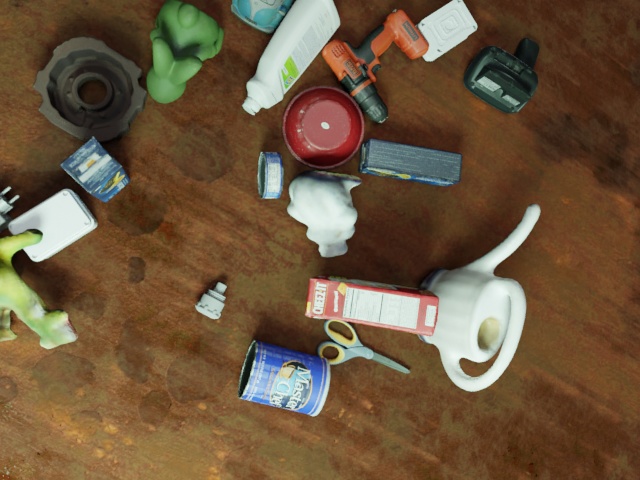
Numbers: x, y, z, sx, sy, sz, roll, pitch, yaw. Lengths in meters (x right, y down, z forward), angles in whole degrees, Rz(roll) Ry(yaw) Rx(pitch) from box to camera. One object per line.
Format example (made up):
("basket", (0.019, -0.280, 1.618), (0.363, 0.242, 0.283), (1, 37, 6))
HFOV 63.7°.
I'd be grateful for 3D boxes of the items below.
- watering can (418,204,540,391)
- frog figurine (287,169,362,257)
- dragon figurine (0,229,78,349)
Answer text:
("watering can", (0.291, 0.096, 0.962), (0.103, 0.224, 0.350), (23, 81, -32))
("frog figurine", (0.003, -0.048, 0.949), (0.137, 0.123, 0.159), (10, 96, 19))
("dragon figurine", (-0.566, 0.080, 0.786), (0.410, 0.124, 0.239), (12, 108, -1))
